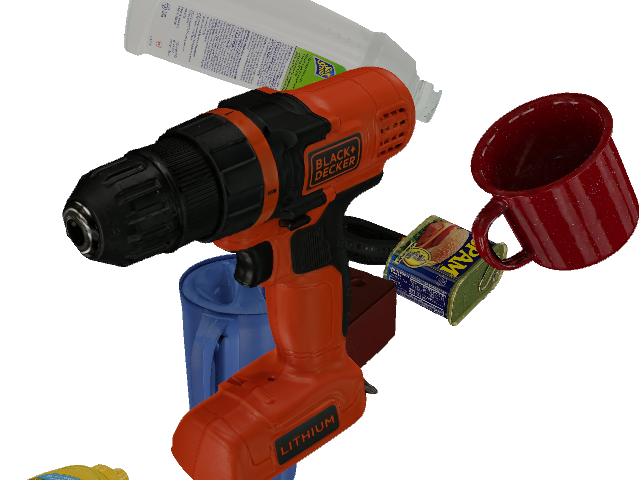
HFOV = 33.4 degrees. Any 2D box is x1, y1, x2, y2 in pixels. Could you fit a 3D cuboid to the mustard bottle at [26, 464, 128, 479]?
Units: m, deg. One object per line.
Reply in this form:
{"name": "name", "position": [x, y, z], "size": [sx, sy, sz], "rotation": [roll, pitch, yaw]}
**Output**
{"name": "mustard bottle", "position": [-0.220, 0.226, 0.852], "size": [0.096, 0.058, 0.191], "rotation": [7, 15, 28]}

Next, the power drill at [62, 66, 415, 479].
{"name": "power drill", "position": [-0.031, 0.024, 0.488], "size": [0.184, 0.188, 0.057], "rotation": [-25, 42, -39]}

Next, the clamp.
{"name": "clamp", "position": [0.008, -0.005, 1.207], "size": [0.210, 0.036, 0.164], "rotation": [15, 20, -7]}

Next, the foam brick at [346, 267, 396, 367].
{"name": "foam brick", "position": [0.017, 0.062, 0.814], "size": [0.053, 0.051, 0.078], "rotation": [18, 35, 30]}

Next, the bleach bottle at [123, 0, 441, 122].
{"name": "bleach bottle", "position": [-0.027, -0.150, 0.850], "size": [0.250, 0.068, 0.103], "rotation": [22, -30, -3]}

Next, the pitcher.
{"name": "pitcher", "position": [-0.080, 0.148, 1.086], "size": [0.149, 0.243, 0.145], "rotation": [-10, 27, -24]}

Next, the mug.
{"name": "mug", "position": [0.147, -0.027, 0.689], "size": [0.093, 0.117, 0.081], "rotation": [33, -17, 53]}

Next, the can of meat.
{"name": "can of meat", "position": [0.123, 0.026, 1.064], "size": [0.084, 0.057, 0.101], "rotation": [26, 45, 29]}
